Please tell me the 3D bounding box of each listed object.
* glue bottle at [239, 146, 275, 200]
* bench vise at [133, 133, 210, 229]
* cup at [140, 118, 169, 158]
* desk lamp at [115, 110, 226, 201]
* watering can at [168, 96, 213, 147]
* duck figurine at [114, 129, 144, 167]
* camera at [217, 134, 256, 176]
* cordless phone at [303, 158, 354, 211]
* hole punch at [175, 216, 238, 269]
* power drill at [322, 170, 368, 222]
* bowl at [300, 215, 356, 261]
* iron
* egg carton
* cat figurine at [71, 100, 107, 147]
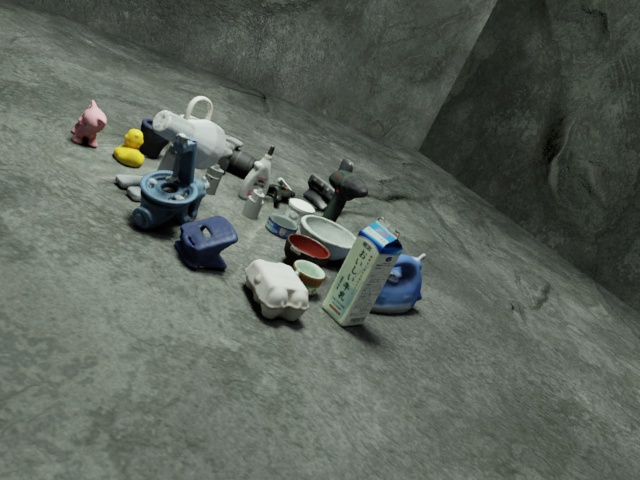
[{"bbox_3d":[-0.167,-0.191,1.631,0.078,0.173,0.037,9,26,-40],"label":"glue bottle"},{"bbox_3d":[-0.310,-0.138,1.251,0.121,0.219,0.207,25,20,-3],"label":"bench vise"},{"bbox_3d":[-0.454,-0.278,1.608,0.118,0.095,0.091,11,24,-36],"label":"cup"},{"bbox_3d":[-0.347,-0.200,1.368,0.117,0.213,0.204,38,23,30],"label":"desk lamp"},{"bbox_3d":[-0.368,-0.331,1.701,0.172,0.194,0.101,30,20,10],"label":"watering can"},{"bbox_3d":[-0.490,-0.247,1.498,0.078,0.086,0.104,14,23,-32],"label":"duck figurine"},{"bbox_3d":[-0.270,-0.258,1.780,0.137,0.101,0.143,26,20,-1],"label":"camera"},{"bbox_3d":[0.038,-0.195,1.881,0.147,0.185,0.094,39,23,32],"label":"cordless phone"},{"bbox_3d":[-0.235,0.000,1.188,0.101,0.091,0.108,9,26,-40],"label":"hole punch"},{"bbox_3d":[0.057,-0.100,1.631,0.076,0.208,0.229,18,21,-22],"label":"power drill"},{"bbox_3d":[0.014,0.005,1.510,0.167,0.074,0.167,23,20,-9],"label":"bowl"},{"bbox_3d":[0.161,0.091,1.379,0.259,0.141,0.118,2,30,-49],"label":"iron"},{"bbox_3d":[-0.090,0.098,1.155,0.108,0.069,0.150,12,24,-35],"label":"egg carton"},{"bbox_3d":[-0.590,-0.307,1.477,0.067,0.117,0.127,13,24,-33],"label":"cat figurine"}]
